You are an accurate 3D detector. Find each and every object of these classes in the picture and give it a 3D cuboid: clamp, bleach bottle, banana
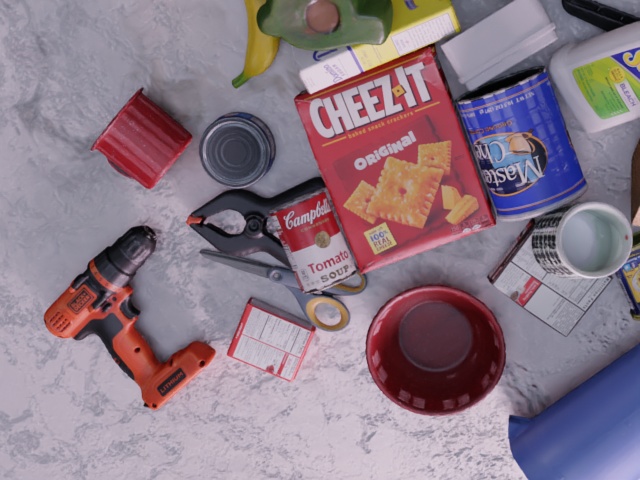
[{"bbox_3d":[-0.067,-0.027,1.244,0.171,0.039,0.120,13,91,4],"label":"clamp"},{"bbox_3d":[0.361,-0.191,1.067,0.251,0.068,0.102,-20,109,45],"label":"bleach bottle"},{"bbox_3d":[-0.080,-0.268,1.181,0.070,0.037,0.198,-5,104,8],"label":"banana"},{"bbox_3d":[0.376,-0.219,1.111,0.210,0.036,0.165,46,136,-10],"label":"clamp"}]

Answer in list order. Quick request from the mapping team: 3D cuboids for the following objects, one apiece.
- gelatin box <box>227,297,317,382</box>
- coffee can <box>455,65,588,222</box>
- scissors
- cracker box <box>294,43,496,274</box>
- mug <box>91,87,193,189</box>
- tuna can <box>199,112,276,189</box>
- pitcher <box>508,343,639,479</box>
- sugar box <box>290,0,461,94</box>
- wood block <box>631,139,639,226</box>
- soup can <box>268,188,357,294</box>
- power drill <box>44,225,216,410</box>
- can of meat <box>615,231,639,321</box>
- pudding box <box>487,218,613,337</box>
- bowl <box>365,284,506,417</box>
[{"bbox_3d":[-0.058,0.120,1.286,0.089,0.030,0.073,23,105,0],"label":"gelatin box"},{"bbox_3d":[0.218,-0.104,1.152,0.103,0.102,0.140,-20,101,12],"label":"coffee can"},{"bbox_3d":[-0.044,0.061,1.274,0.202,0.016,0.096,2,101,7],"label":"scissors"},{"bbox_3d":[0.085,-0.090,1.189,0.164,0.072,0.213,-19,101,12],"label":"cracker box"},{"bbox_3d":[-0.206,-0.107,1.221,0.081,0.093,0.117,39,137,-9],"label":"mug"},{"bbox_3d":[-0.095,-0.103,1.229,0.086,0.033,0.086,2,105,7],"label":"tuna can"},{"bbox_3d":[0.349,0.214,1.209,0.243,0.145,0.149,-41,129,12],"label":"pitcher"},{"bbox_3d":[0.054,-0.232,1.144,0.176,0.093,0.048,-20,142,10],"label":"sugar box"},{"bbox_3d":[0.441,-0.062,1.125,0.206,0.091,0.090,6,64,6],"label":"wood block"},{"bbox_3d":[-0.008,0.001,1.191,0.068,0.068,0.102,-21,95,12],"label":"soup can"},{"bbox_3d":[-0.216,0.097,1.287,0.185,0.057,0.187,-43,93,19],"label":"power drill"},{"bbox_3d":[0.380,0.031,1.192,0.102,0.057,0.084,-24,99,13],"label":"can of meat"},{"bbox_3d":[0.262,0.043,1.220,0.113,0.039,0.090,34,104,-5],"label":"pudding box"},{"bbox_3d":[0.135,0.122,1.248,0.162,0.055,0.162,2,105,7],"label":"bowl"}]
